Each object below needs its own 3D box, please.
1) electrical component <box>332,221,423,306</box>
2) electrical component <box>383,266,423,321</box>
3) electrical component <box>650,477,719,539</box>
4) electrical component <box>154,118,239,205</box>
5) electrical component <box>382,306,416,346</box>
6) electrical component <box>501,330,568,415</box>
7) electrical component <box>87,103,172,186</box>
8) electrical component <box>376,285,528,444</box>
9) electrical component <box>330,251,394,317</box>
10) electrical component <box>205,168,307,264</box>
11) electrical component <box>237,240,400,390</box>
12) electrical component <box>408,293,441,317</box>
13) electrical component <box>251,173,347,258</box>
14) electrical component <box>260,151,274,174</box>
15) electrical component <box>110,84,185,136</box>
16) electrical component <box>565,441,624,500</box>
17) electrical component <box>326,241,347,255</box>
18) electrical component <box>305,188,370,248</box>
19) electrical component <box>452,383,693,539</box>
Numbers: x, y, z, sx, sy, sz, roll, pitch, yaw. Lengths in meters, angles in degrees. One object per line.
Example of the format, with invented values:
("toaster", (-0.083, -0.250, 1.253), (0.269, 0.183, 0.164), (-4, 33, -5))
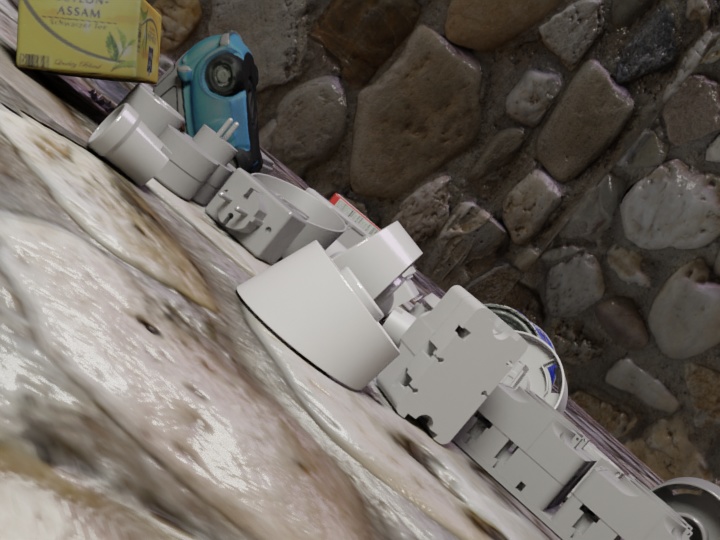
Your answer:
("electrical component", (0.000, 0.000, 0.869), (0.064, 0.099, 0.099), (46, 4, 3))
("electrical component", (0.031, 0.015, 1.171), (0.063, 0.079, 0.121), (58, 5, 2))
("electrical component", (0.272, 0.222, 0.893), (0.099, 0.099, 0.064), (41, 10, 28))
("electrical component", (-0.130, -0.099, 0.915), (0.052, 0.073, 0.138), (40, 4, 8))
("electrical component", (0.045, 0.060, 1.016), (0.046, 0.040, 0.040), (34, 3, 6))
("electrical component", (0.128, 0.101, 0.924), (0.099, 0.099, 0.064), (42, -2, 30))
("electrical component", (-0.159, -0.086, 0.749), (0.046, 0.040, 0.040), (44, 2, -23))
("electrical component", (0.060, 0.062, 0.732), (0.050, 0.089, 0.055), (38, 4, -24))
("electrical component", (-0.014, 0.009, 1.005), (0.079, 0.043, 0.077), (41, 4, 24))
("electrical component", (-0.092, -0.048, 0.879), (0.066, 0.047, 0.077), (41, 4, 19))
("electrical component", (-0.022, 0.031, 0.678), (0.099, 0.064, 0.099), (53, 0, 0))
("electrical component", (0.081, 0.063, 1.187), (0.058, 0.057, 0.078), (37, 4, -37))
("electrical component", (-0.068, -0.047, 0.978), (0.099, 0.064, 0.099), (39, 4, -3))
("electrical component", (-0.156, -0.130, 1.169), (0.109, 0.056, 0.109), (40, 4, 1))
("electrical component", (-0.182, -0.124, 0.910), (0.055, 0.047, 0.055), (39, 4, -3))
("electrical component", (0.192, 0.177, 0.963), (0.080, 0.051, 0.080), (39, 4, -3))
("electrical component", (-0.022, -0.002, 1.090), (0.078, 0.040, 0.040), (42, 4, 30))
("electrical component", (-0.038, -0.040, 1.210), (0.096, 0.061, 0.061), (36, 5, -45))
("electrical component", (0.160, 0.159, 0.792), (0.186, 0.060, 0.105), (41, 4, 19))
